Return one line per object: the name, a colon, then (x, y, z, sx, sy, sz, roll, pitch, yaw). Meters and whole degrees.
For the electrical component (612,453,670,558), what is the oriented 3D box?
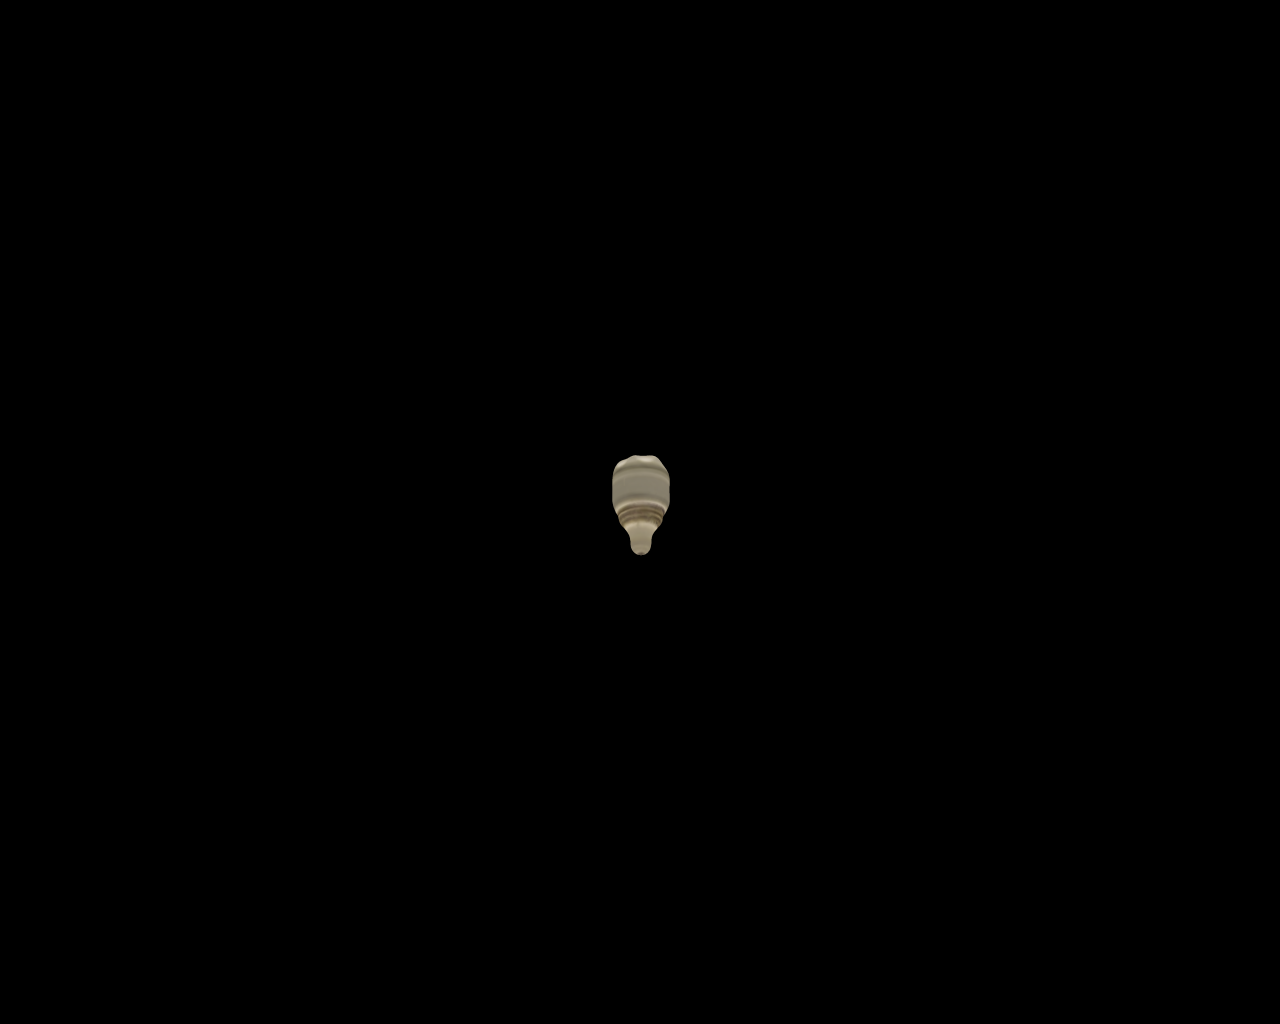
electrical component: (0.001, -0.003, 0.650, 0.035, 0.061, 0.035, 0, -23, 0)
